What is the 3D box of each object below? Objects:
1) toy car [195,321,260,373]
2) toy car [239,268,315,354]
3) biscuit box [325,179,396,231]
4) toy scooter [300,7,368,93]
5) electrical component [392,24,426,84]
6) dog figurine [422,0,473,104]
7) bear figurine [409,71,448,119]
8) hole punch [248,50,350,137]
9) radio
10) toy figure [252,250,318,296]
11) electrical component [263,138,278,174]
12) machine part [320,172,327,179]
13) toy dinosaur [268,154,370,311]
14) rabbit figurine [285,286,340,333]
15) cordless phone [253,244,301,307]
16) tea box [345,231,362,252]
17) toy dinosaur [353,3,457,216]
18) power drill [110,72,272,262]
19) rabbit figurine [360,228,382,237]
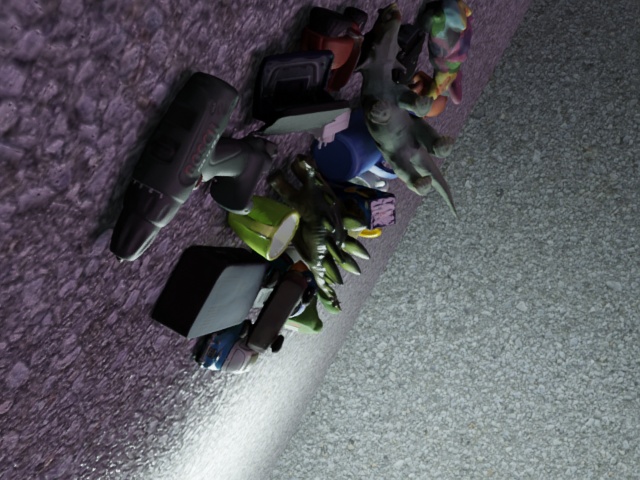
[{"bbox_3d":[-0.174,0.221,1.096,0.109,0.103,0.161,-63,167,7],"label":"toy car"},{"bbox_3d":[-0.084,0.136,1.022,0.202,0.089,0.053,-60,-169,29],"label":"toy car"},{"bbox_3d":[0.061,-0.074,1.043,0.063,0.203,0.059,-15,112,-29],"label":"biscuit box"},{"bbox_3d":[0.017,-0.286,0.833,0.184,0.075,0.135,-46,162,-58],"label":"toy scooter"},{"bbox_3d":[0.179,-0.405,1.187,0.115,0.058,0.134,-56,166,-26],"label":"electrical component"},{"bbox_3d":[0.302,-0.440,1.290,0.191,0.109,0.219,-12,107,-67],"label":"dog figurine"},{"bbox_3d":[0.252,-0.380,1.430,0.196,0.132,0.120,-13,132,-47],"label":"bear figurine"},{"bbox_3d":[-0.034,-0.201,0.751,0.142,0.092,0.116,-18,180,-25],"label":"hole punch"},{"bbox_3d":[-0.170,0.081,0.901,0.131,0.073,0.229,-63,167,5],"label":"radio"},{"bbox_3d":[-0.064,0.057,1.048,0.058,0.155,0.064,-53,163,-22],"label":"toy figure"},{"bbox_3d":[-0.096,-0.128,0.848,0.063,0.021,0.094,-63,167,12],"label":"electrical component"},{"bbox_3d":[0.012,-0.094,1.217,0.179,0.056,0.179,-54,163,-25],"label":"machine part"},{"bbox_3d":[-0.002,-0.003,1.038,0.105,0.199,0.470,-39,155,-18],"label":"toy dinosaur"},{"bbox_3d":[-0.029,0.150,1.412,0.121,0.159,0.170,68,37,-60],"label":"rabbit figurine"},{"bbox_3d":[-0.088,0.080,1.163,0.146,0.089,0.184,-63,161,8],"label":"cordless phone"},{"bbox_3d":[0.055,-0.029,1.343,0.169,0.068,0.098,-54,-165,17],"label":"tea box"},{"bbox_3d":[0.142,-0.214,0.993,0.131,0.192,0.404,-29,131,1],"label":"toy dinosaur"},{"bbox_3d":[-0.151,-0.079,0.667,0.232,0.086,0.207,-65,158,7],"label":"power drill"},{"bbox_3d":[0.103,-0.072,1.436,0.173,0.162,0.122,-44,179,3],"label":"rabbit figurine"}]
